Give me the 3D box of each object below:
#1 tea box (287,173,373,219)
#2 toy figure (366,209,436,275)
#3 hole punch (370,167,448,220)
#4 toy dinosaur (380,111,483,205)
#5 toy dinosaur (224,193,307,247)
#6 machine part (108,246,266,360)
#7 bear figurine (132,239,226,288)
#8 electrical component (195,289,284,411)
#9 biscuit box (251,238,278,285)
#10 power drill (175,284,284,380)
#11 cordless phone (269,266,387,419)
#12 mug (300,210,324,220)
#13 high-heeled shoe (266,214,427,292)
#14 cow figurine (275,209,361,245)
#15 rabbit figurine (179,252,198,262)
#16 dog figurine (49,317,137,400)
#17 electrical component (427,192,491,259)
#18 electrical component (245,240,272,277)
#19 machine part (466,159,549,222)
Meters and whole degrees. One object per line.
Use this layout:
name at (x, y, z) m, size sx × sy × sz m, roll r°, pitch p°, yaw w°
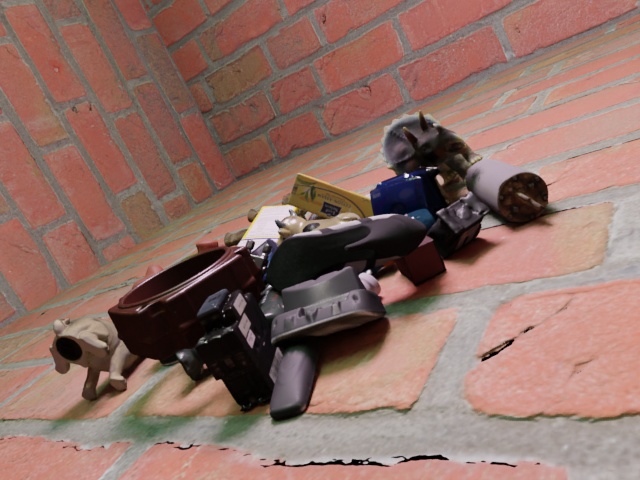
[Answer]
tea box at (0.029, -0.073, 1.068) m, size 0.098 × 0.170 × 0.068 m, roll -48°, pitch -21°, yaw -85°
toy figure at (0.116, 0.009, 0.864) m, size 0.154 × 0.058 × 0.064 m, roll -34°, pitch -26°, yaw 3°
hole punch at (0.152, -0.051, 0.933) m, size 0.142 × 0.115 × 0.092 m, roll -15°, pitch 26°, yaw 40°
toy dinosaur at (0.219, -0.183, 1.070) m, size 0.131 × 0.192 × 0.405 m, roll -40°, pitch 8°, yaw 20°
toy dinosaur at (-0.114, 0.005, 1.224) m, size 0.199 × 0.105 × 0.471 m, roll -16°, pitch 28°, yaw 23°
machine part at (-0.202, 0.088, 0.815) m, size 0.201 × 0.087 × 0.202 m, roll -34°, pitch 18°, yaw -35°
bear figurine at (-0.286, 0.074, 1.067) m, size 0.196 × 0.132 × 0.120 m, roll -4°, pitch -8°, yaw 5°
electrical component at (-0.102, 0.130, 0.685) m, size 0.058 × 0.134 × 0.115 m, roll -26°, pitch 13°, yaw 10°
biscuit box at (-0.148, 0.081, 0.983) m, size 0.203 × 0.059 × 0.063 m, roll -38°, pitch -6°, yaw 1°
power drill at (-0.123, 0.132, 0.858) m, size 0.207 × 0.085 × 0.232 m, roll -20°, pitch 14°, yaw -3°
cordless phone at (0.004, 0.129, 0.656) m, size 0.147 × 0.088 × 0.184 m, roll -20°, pitch 27°, yaw 19°
mug at (-0.002, -0.027, 1.139) m, size 0.081 × 0.109 × 0.107 m, roll -20°, pitch 26°, yaw 40°
high-heeled shoe at (0.033, 0.018, 0.777) m, size 0.145 × 0.086 × 0.249 m, roll -14°, pitch -3°, yaw -39°
cow figurine at (-0.002, -0.003, 0.995) m, size 0.195 × 0.127 × 0.085 m, roll -14°, pitch 16°, yaw 36°
rabbit figurine at (-0.271, 0.101, 1.206) m, size 0.159 × 0.121 × 0.170 m, roll -34°, pitch -4°, yaw -2°
dog figurine at (-0.387, 0.171, 0.995) m, size 0.121 × 0.172 × 0.191 m, roll -11°, pitch 25°, yaw 16°
electrical component at (0.199, -0.011, 0.805) m, size 0.075 × 0.048 × 0.119 m, roll -30°, pitch -26°, yaw -23°
electrical component at (-0.121, 0.047, 0.931) m, size 0.063 × 0.021 × 0.094 m, roll 14°, pitch 74°, yaw 24°
machine part at (0.290, -0.083, 0.850) m, size 0.079 × 0.079 × 0.243 m, roll -25°, pitch 15°, yaw 6°
